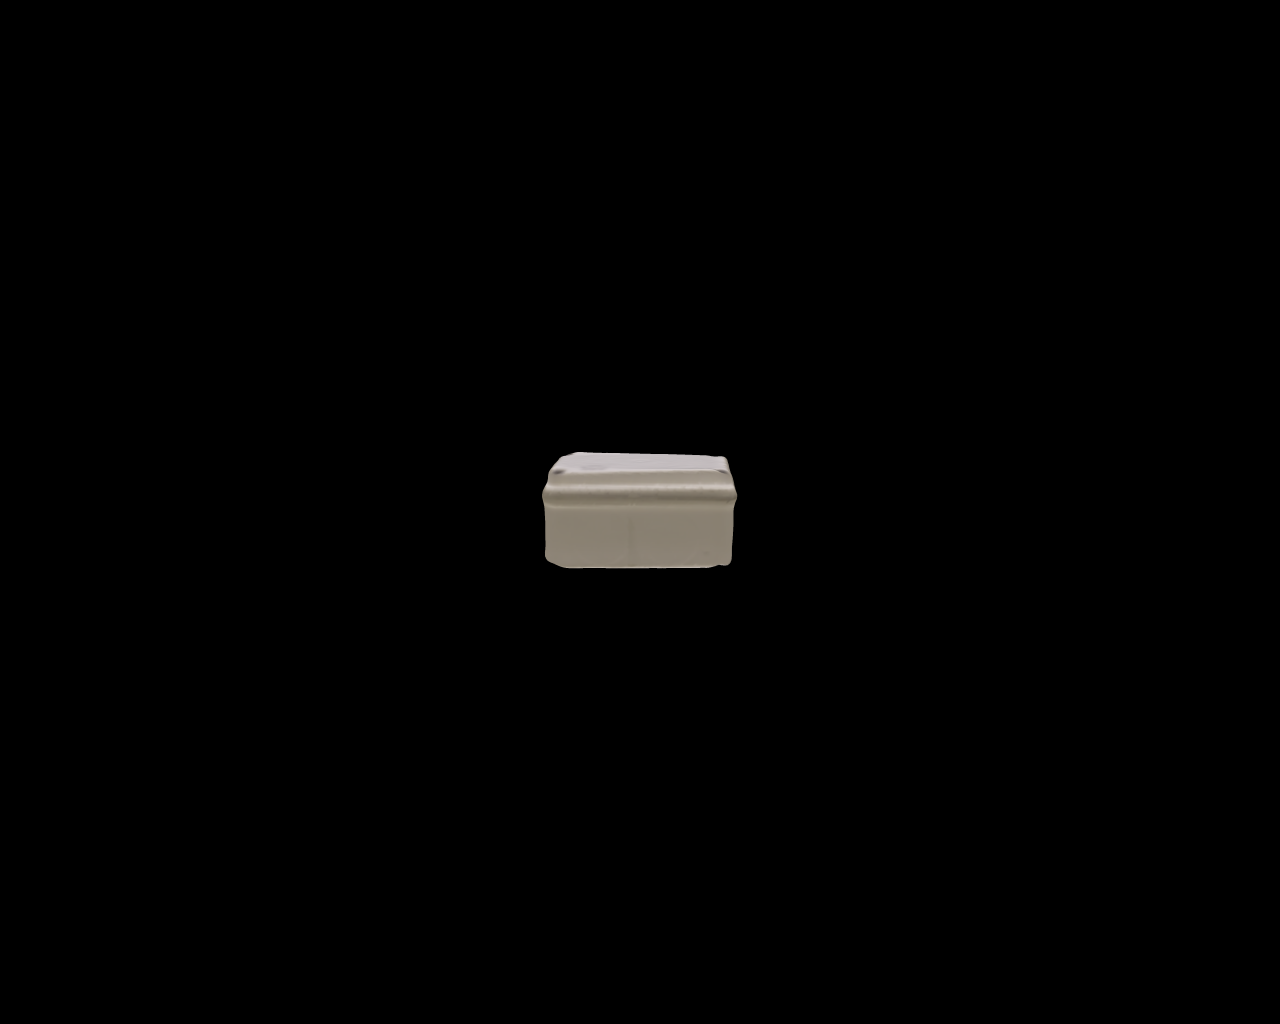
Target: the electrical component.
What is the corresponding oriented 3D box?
[{"bbox_3d":[0.001,-0.003,0.650,0.113,0.057,0.078,0,12,2],"label":"electrical component"}]
